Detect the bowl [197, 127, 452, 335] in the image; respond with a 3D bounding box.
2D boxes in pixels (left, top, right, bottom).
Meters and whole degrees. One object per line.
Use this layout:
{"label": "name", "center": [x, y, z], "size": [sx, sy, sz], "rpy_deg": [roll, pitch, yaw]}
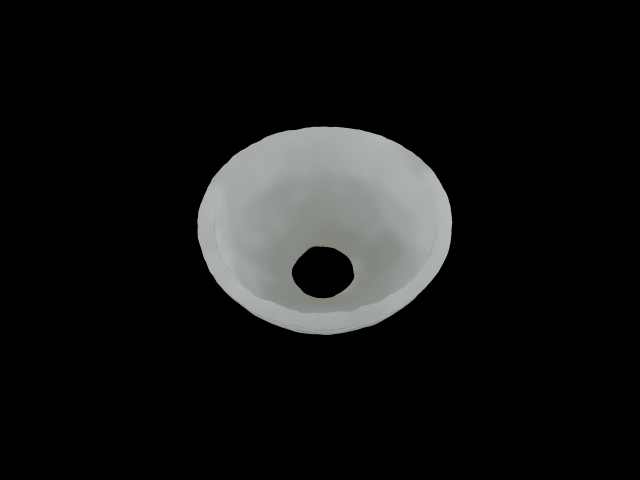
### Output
{"label": "bowl", "center": [0.004, 0.001, 0.400], "size": [0.167, 0.075, 0.167], "rpy_deg": [0, 53, 0]}
